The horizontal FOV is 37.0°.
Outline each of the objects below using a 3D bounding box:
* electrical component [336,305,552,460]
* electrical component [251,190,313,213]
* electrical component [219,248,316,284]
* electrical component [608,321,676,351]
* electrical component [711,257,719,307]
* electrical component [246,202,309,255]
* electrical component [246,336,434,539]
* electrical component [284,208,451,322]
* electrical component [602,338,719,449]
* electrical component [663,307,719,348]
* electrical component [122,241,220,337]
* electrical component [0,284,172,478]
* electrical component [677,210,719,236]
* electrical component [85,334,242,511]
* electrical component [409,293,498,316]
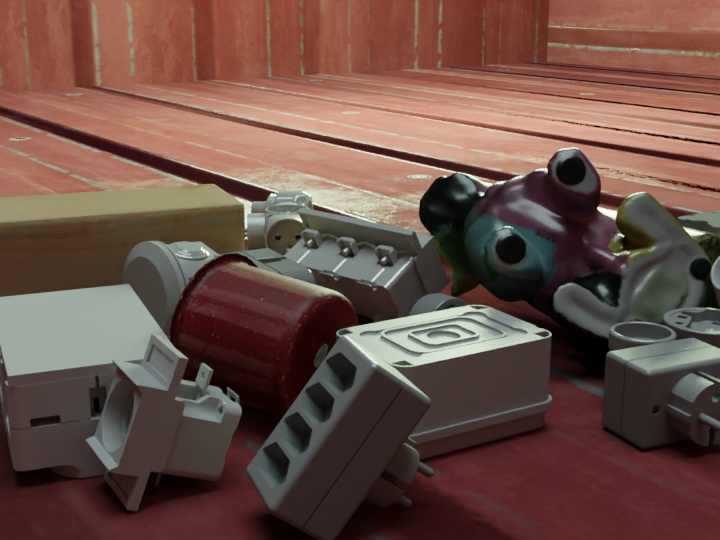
[{"bbox_3d":[0.048,0.064,0.628,0.113,0.057,0.078,-9,17,-30],"label":"electrical component"},{"bbox_3d":[-0.082,-0.062,1.127,0.062,0.043,0.043,2,15,13],"label":"electrical component"},{"bbox_3d":[-0.079,0.020,0.798,0.059,0.053,0.095,-8,17,-28],"label":"electrical component"},{"bbox_3d":[0.174,0.059,0.666,0.040,0.046,0.040,0,15,0],"label":"electrical component"},{"bbox_3d":[0.267,0.036,0.720,0.043,0.077,0.079,-9,44,42],"label":"electrical component"},{"bbox_3d":[-0.087,-0.037,1.029,0.079,0.044,0.077,-1,15,-4],"label":"electrical component"},{"bbox_3d":[0.003,0.089,0.519,0.076,0.083,0.047,36,0,-25],"label":"electrical component"},{"bbox_3d":[0.000,0.000,0.841,0.121,0.078,0.063,14,49,42],"label":"electrical component"},{"bbox_3d":[0.187,0.075,0.606,0.066,0.047,0.077,-7,16,-24],"label":"electrical component"},{"bbox_3d":[0.220,0.054,0.683,0.055,0.047,0.055,0,15,0],"label":"electrical component"},{"bbox_3d":[-0.130,0.018,0.758,0.051,0.080,0.080,-7,16,-41],"label":"electrical component"},{"bbox_3d":[-0.164,0.061,0.630,0.089,0.061,0.150,-6,16,-21],"label":"electrical component"},{"bbox_3d":[0.324,-0.019,0.941,0.089,0.055,0.050,-9,17,-31],"label":"electrical component"},{"bbox_3d":[-0.099,0.079,0.551,0.064,0.081,0.042,17,5,-32],"label":"electrical component"},{"bbox_3d":[0.066,0.042,0.735,0.045,0.045,0.055,-12,19,-39],"label":"electrical component"}]
